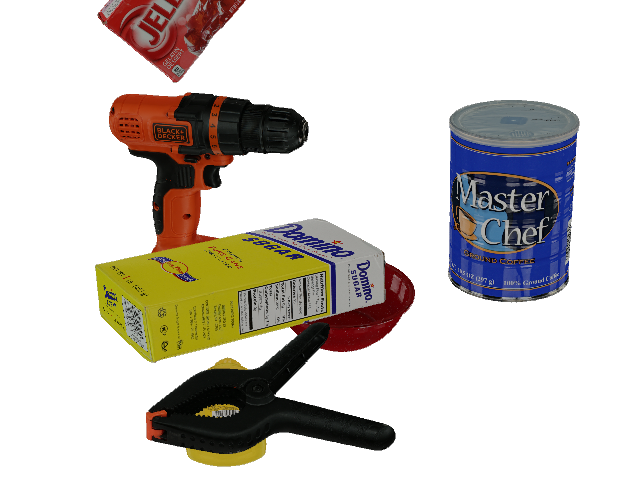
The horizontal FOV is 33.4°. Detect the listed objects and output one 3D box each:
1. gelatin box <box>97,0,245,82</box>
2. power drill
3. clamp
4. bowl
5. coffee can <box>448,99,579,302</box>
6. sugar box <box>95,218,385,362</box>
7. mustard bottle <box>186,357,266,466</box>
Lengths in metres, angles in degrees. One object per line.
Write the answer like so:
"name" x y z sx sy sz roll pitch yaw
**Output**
"gelatin box" -0.109 -0.174 0.792 0.073 0.089 0.030 38 5 -32
"power drill" -0.098 -0.046 0.988 0.184 0.188 0.057 7 30 16
"clamp" -0.048 0.148 0.944 0.209 0.036 0.165 -14 38 -25
"bowl" 0.022 0.076 1.181 0.162 0.055 0.162 1 28 0
"coffee can" 0.157 -0.034 0.882 0.103 0.140 0.103 -2 24 1
"sugar box" -0.053 0.029 0.726 0.175 0.048 0.093 -16 24 -27
"mustard bottle" -0.118 0.205 1.345 0.096 0.058 0.191 -3 26 -3
